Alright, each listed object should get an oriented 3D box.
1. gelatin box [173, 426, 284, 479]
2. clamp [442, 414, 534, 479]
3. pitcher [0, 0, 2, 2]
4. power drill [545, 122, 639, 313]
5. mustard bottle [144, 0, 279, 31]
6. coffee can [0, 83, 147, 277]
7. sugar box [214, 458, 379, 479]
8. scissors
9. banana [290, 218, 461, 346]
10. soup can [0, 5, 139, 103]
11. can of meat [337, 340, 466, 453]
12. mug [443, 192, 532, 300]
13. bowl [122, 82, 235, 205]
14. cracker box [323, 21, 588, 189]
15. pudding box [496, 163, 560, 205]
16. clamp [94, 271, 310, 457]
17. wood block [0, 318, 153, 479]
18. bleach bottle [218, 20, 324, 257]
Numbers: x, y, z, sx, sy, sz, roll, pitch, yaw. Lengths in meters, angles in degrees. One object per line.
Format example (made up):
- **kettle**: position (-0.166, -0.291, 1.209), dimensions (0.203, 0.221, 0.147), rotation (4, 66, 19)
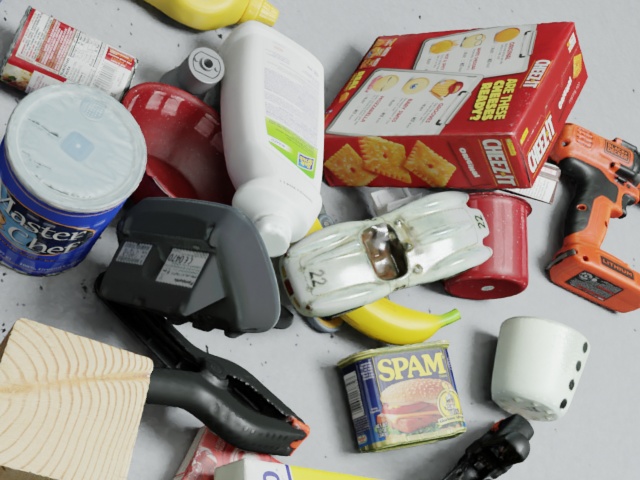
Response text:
- **gelatin box**: position (-0.079, 0.199, 0.848), dimensions (0.073, 0.030, 0.089), rotation (34, 57, -10)
- **clamp**: position (0.137, 0.195, 0.922), dimensions (0.039, 0.120, 0.171), rotation (57, 13, 11)
- **pitcher**: position (-0.358, -0.278, 0.852), dimensions (0.242, 0.149, 0.145), rotation (29, 67, -9)
- **power drill**: position (0.318, -0.020, 1.139), dimensions (0.184, 0.057, 0.187), rotation (22, 57, -13)
- **mustard bottle**: position (-0.127, -0.251, 1.007), dimensions (0.191, 0.058, 0.096), rotation (23, 54, -17)
- **coffee can**: position (-0.203, -0.043, 0.824), dimensions (0.102, 0.141, 0.103), rotation (11, 64, -23)
- **sugar box**: position (-0.001, 0.230, 0.839), dimensions (0.175, 0.048, 0.093), rotation (19, 57, -40)
- **scissors**: position (-0.006, 0.001, 0.983), dimensions (0.096, 0.016, 0.202), rotation (-29, 83, -34)
- **banana**: position (0.030, 0.037, 0.952), dimensions (0.197, 0.037, 0.069), rotation (37, 61, -5)
- **soup can**: position (-0.214, -0.146, 0.909), dimensions (0.102, 0.069, 0.068), rotation (24, 59, -17)
- **can of meat**: position (0.074, 0.139, 0.940), dimensions (0.101, 0.058, 0.084), rotation (-4, 73, -28)
- **mug**: position (0.146, 0.009, 1.024), dimensions (0.117, 0.093, 0.081), rotation (0, 70, 5)
- **bowl**: position (-0.117, -0.056, 0.906), dimensions (0.162, 0.055, 0.162), rotation (35, 31, -25)
- **cracker box**: position (0.119, -0.122, 0.990), dimensions (0.164, 0.214, 0.072), rotation (-57, 135, -34)
- **pudding box**: position (0.169, -0.070, 1.051), dimensions (0.090, 0.114, 0.039), rotation (14, 94, -21)
- **clamp**: position (-0.096, 0.116, 0.833), dimensions (0.210, 0.036, 0.164), rotation (36, 15, -16)
- **wood block**: position (-0.193, 0.135, 0.710), dimensions (0.090, 0.206, 0.090), rotation (21, 59, -18)
- **bleach bottle**: position (-0.045, -0.084, 0.919), dimensions (0.102, 0.068, 0.251), rotation (27, 37, -22)
